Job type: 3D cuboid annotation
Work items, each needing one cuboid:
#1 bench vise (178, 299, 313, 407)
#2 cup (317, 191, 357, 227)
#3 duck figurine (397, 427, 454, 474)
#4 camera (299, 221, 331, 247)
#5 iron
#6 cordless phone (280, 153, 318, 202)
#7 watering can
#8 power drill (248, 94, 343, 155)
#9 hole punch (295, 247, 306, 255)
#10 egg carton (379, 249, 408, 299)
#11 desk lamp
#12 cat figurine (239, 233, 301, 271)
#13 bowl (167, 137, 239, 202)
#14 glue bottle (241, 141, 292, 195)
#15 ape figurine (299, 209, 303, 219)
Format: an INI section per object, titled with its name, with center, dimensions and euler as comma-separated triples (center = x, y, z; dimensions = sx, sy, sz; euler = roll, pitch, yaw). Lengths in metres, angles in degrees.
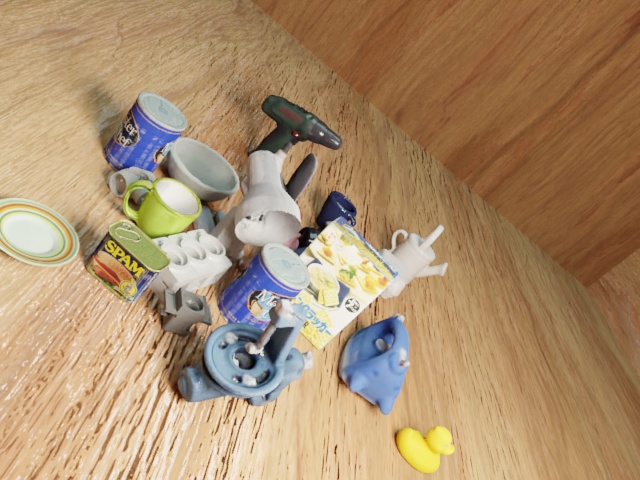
[bench vise]
center = -0.078, 0.155, 0.842
dimensions = 0.121, 0.219, 0.208
euler = 51, 25, 16
[cup]
center = 0.043, -0.059, 1.517
dimensions = 0.092, 0.094, 0.117
euler = 12, 39, -49
[duck figurine]
center = 0.204, 0.380, 1.074
dimensions = 0.105, 0.086, 0.077
euler = 38, 25, -13
[camera]
center = 0.013, 0.005, 1.362
dimensions = 0.137, 0.100, 0.143
euler = 28, 29, -31
[iron]
center = 0.129, 0.217, 1.152
dimensions = 0.119, 0.141, 0.258
euler = 38, 25, -12
[cordless phone]
center = -0.069, -0.151, 1.384
dimensions = 0.094, 0.184, 0.147
euler = 24, 31, -37
[watering can]
center = 0.284, 0.034, 1.619
dimensions = 0.173, 0.193, 0.101
euler = 37, 25, -14
[power drill]
center = -0.082, -0.259, 1.508
dimensions = 0.230, 0.208, 0.076
euler = 42, 24, -3
[hole punch]
center = -0.026, 0.067, 1.217
dimensions = 0.101, 0.091, 0.108
euler = 13, 39, -49
[egg carton]
center = 0.176, 0.089, 1.516
dimensions = 0.107, 0.069, 0.150
euler = 41, 25, -7
[desk lamp]
center = -0.141, -0.054, 1.086
dimensions = 0.118, 0.213, 0.203
euler = 21, 33, -41
[cat figurine]
center = -0.089, 0.023, 1.159
dimensions = 0.067, 0.117, 0.128
euler = 44, 24, 1
[bowl]
center = -0.257, -0.134, 1.204
dimensions = 0.168, 0.074, 0.167
euler = 35, 26, -19
[glue bottle]
center = -0.120, -0.164, 1.342
dimensions = 0.037, 0.173, 0.078
euler = 21, 32, -40
[ape figurine]
center = -0.076, -0.038, 1.306
dimensions = 0.076, 0.092, 0.077
euler = 25, 30, -35
